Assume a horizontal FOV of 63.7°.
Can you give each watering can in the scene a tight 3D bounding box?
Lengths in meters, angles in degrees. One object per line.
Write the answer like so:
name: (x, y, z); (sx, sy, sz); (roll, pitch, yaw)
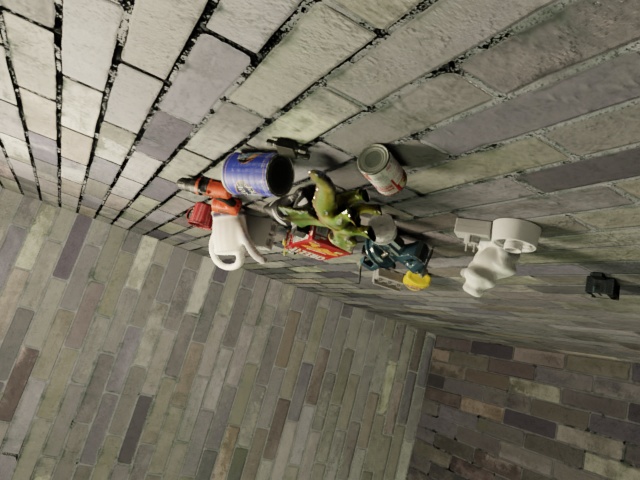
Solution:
watering can: (-0.285, -0.010, 1.763); (0.104, 0.225, 0.346); (-2, 178, -42)

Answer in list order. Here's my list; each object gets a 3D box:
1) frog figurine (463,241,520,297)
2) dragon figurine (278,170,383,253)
frog figurine: (0.441, 0.074, 1.328); (0.122, 0.161, 0.137); (24, 164, -36)
dragon figurine: (0.004, -0.064, 1.268); (0.242, 0.124, 0.404); (-7, 152, 32)
